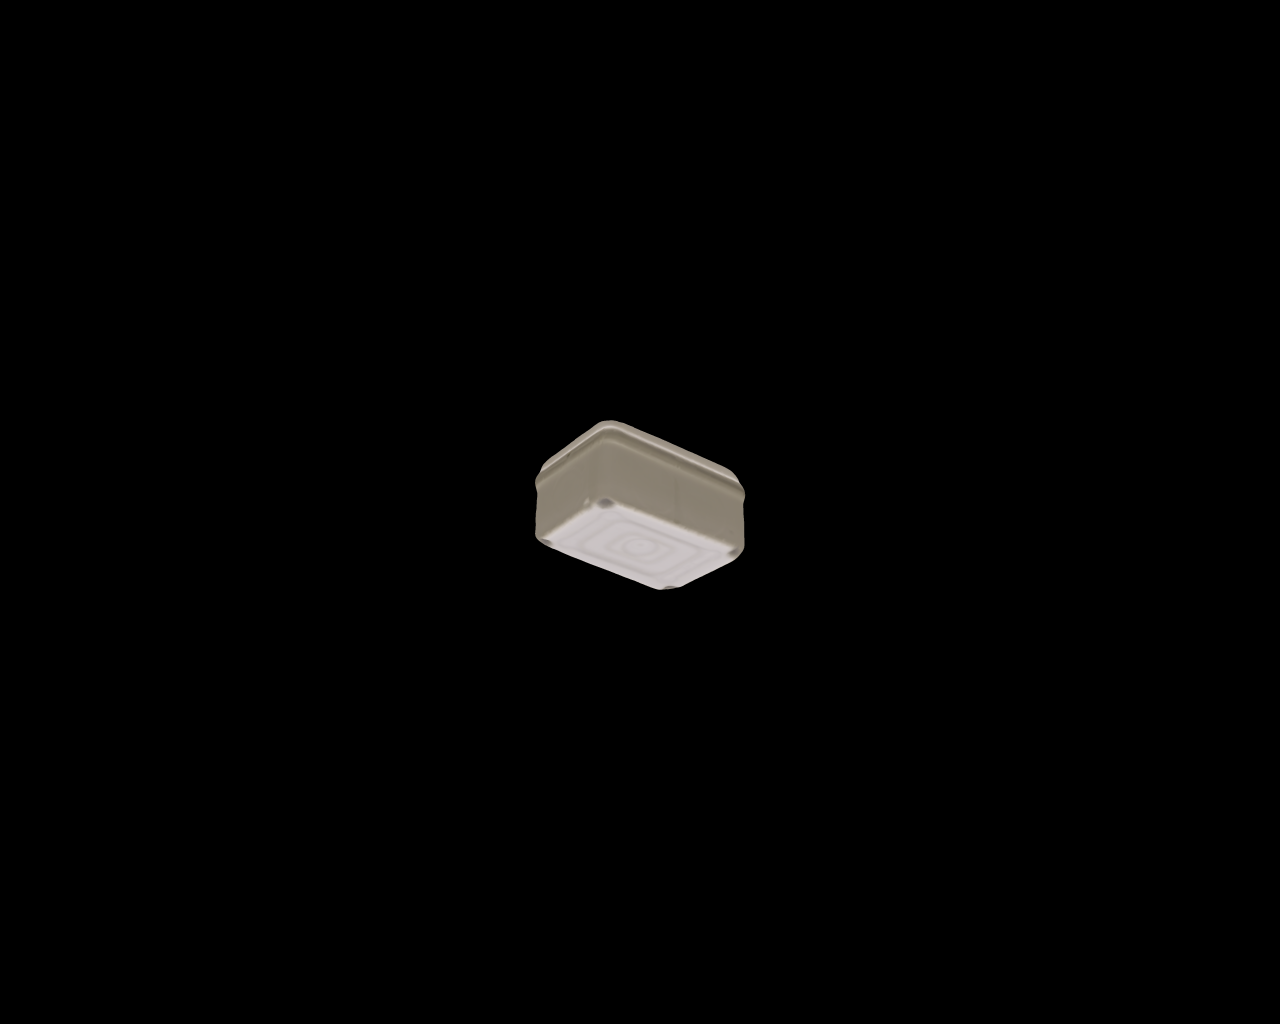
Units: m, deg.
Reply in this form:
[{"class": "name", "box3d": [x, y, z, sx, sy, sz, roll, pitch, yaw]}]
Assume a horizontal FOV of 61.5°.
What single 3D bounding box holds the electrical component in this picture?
[{"class": "electrical component", "box3d": [0.001, -0.003, 0.650, 0.113, 0.057, 0.078, 22, -36, -34]}]
